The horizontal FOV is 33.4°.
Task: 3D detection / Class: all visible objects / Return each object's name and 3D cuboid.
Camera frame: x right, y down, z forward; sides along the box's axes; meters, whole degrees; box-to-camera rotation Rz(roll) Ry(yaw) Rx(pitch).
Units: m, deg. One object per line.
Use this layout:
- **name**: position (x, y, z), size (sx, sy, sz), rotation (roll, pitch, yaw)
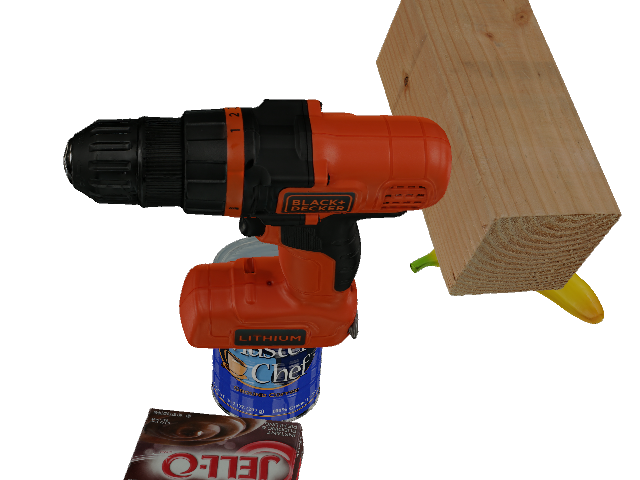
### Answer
- **power drill**: position (-0.037, -0.003, 0.568), size (0.184, 0.057, 0.188), rotation (1, -29, -7)
- **banana**: position (0.192, 0.033, 1.060), size (0.198, 0.069, 0.037), rotation (14, -33, 26)
- **coffee can**: position (-0.047, 0.081, 0.964), size (0.103, 0.140, 0.103), rotation (3, 34, -2)
- **pudding box**: position (-0.073, 0.161, 0.728), size (0.113, 0.039, 0.090), rotation (3, 29, 5)
- **wood block**: position (0.113, -0.074, 0.732), size (0.090, 0.206, 0.091), rotation (-2, -33, -18)
